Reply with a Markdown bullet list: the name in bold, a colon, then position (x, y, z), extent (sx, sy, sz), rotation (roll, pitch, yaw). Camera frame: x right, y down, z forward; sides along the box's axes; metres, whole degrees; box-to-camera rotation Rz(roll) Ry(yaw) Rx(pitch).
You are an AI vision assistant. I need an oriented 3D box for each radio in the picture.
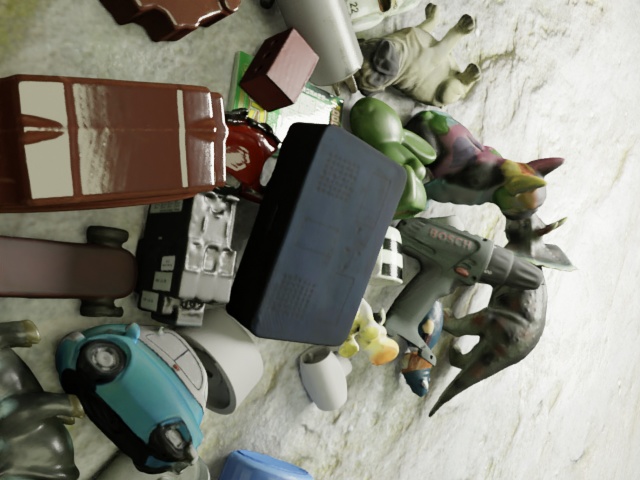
- **radio**: position (-0.001, -0.002, 0.593), extent (0.131, 0.073, 0.229), rotation (19, 93, -35)

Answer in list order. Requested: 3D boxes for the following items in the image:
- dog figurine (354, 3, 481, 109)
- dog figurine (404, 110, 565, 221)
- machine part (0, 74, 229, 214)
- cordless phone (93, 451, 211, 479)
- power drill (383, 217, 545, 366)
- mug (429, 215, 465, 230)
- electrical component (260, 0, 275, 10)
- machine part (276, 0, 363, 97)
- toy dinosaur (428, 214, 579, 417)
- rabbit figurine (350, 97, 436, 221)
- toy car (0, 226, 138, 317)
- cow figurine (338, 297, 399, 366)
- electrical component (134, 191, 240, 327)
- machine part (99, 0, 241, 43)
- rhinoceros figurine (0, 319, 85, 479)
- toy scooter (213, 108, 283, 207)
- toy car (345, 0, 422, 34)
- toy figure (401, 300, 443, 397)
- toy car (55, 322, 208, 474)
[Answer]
- **dog figurine**: position (0.125, -0.239, 0.797), extent (0.190, 0.121, 0.172), rotation (-32, 125, -14)
- **dog figurine**: position (0.246, -0.117, 0.818), extent (0.108, 0.219, 0.191), rotation (-41, 119, -38)
- **machine part**: position (-0.191, -0.072, 0.422), extent (0.201, 0.202, 0.087), rotation (-10, 101, -43)
- **cordless phone**: position (-0.212, 0.225, 0.513), extent (0.184, 0.089, 0.146), rotation (49, 59, -11)
- **power drill**: position (0.188, 0.081, 0.800), extent (0.207, 0.232, 0.086), rotation (-60, 170, 0)
- **mug**: position (0.216, 0.011, 0.894), extent (0.109, 0.081, 0.107), rotation (-13, 95, -51)
- **electrical component**: position (-0.060, -0.330, 0.653), extent (0.063, 0.021, 0.094), rotation (38, 68, -37)
- **machine part**: position (-0.008, -0.276, 0.644), extent (0.079, 0.079, 0.242), rotation (-55, 138, -26)
- **toy dinosaur**: position (0.317, 0.124, 0.916), extent (0.131, 0.192, 0.404), rotation (27, 73, -39)
- **rabbit figurine**: position (0.099, -0.117, 0.753), extent (0.159, 0.121, 0.170), rotation (-2, 80, -48)
- **toy car**: position (-0.256, 0.024, 0.469), extent (0.202, 0.053, 0.089), rotation (7, 83, -47)
- **cow figurine**: position (0.041, 0.104, 0.735), extent (0.167, 0.068, 0.098), rotation (44, 19, -34)
- **electrical component**: position (-0.137, 0.017, 0.537), extent (0.058, 0.115, 0.134), rotation (12, 84, -39)
- **machine part**: position (-0.156, -0.294, 0.543), extent (0.179, 0.056, 0.179), rotation (-2, 93, -42)
- **rhinoceros figurine**: position (-0.255, 0.155, 0.435), extent (0.112, 0.073, 0.190), rotation (-21, 90, -40)
- **toy scooter**: position (-0.065, -0.091, 0.616), extent (0.183, 0.075, 0.135), rotation (32, 84, -41)
- **toy car**: position (0.082, -0.347, 0.761), extent (0.202, 0.056, 0.073), rotation (-37, 116, -35)
- **toy figure**: position (0.162, 0.170, 0.862), extent (0.064, 0.058, 0.154), rotation (33, 67, -58)
- **toy car**: position (-0.161, 0.134, 0.503), extent (0.162, 0.109, 0.103), rotation (42, 47, 3)
